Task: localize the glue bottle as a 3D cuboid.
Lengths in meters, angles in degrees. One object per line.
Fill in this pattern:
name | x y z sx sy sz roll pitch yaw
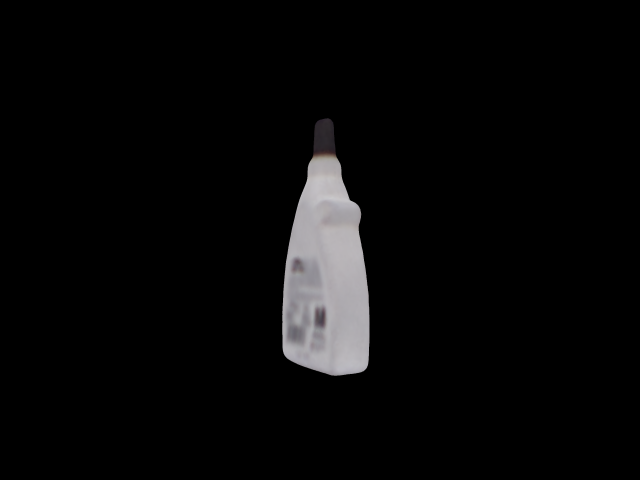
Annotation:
glue bottle | 0.004 0.001 0.400 0.037 0.173 0.078 0 0 -31
